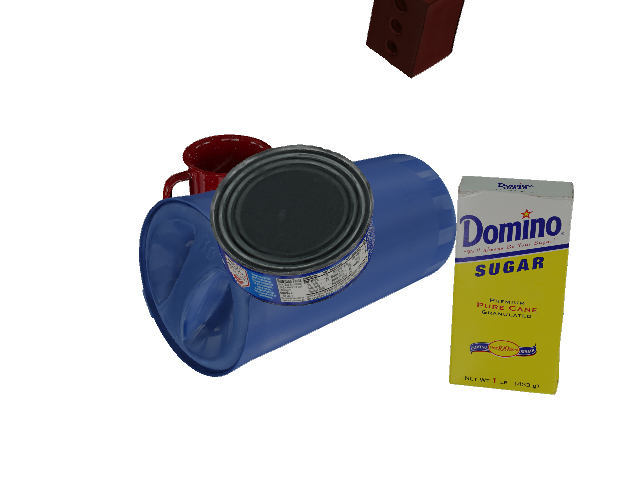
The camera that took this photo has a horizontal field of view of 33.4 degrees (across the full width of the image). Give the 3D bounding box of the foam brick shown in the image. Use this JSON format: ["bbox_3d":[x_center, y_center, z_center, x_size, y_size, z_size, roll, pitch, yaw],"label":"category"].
[{"bbox_3d":[0.075,-0.177,0.831,0.053,0.078,0.051,40,59,22],"label":"foam brick"}]

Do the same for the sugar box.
[{"bbox_3d":[0.157,0.038,0.887,0.093,0.176,0.048,4,23,12],"label":"sugar box"}]

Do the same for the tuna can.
[{"bbox_3d":[-0.014,-0.008,0.567,0.086,0.086,0.034,0,-37,7],"label":"tuna can"}]

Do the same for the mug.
[{"bbox_3d":[-0.104,-0.050,1.092,0.117,0.081,0.093,-14,34,-23],"label":"mug"}]

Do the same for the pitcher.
[{"bbox_3d":[-0.016,0.008,0.842,0.242,0.145,0.149,-18,42,-39],"label":"pitcher"}]
